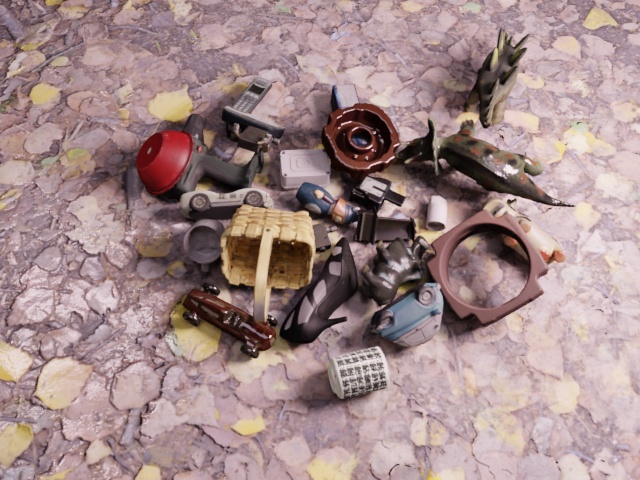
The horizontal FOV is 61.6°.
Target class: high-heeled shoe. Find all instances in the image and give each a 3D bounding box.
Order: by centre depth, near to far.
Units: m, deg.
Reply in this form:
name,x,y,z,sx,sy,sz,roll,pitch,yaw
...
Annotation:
name,x,y,z,sx,sy,sz,roll,pitch,yaw
high-heeled shoe,-0.004,0.102,1.110,0.145,0.086,0.249,-14,42,20

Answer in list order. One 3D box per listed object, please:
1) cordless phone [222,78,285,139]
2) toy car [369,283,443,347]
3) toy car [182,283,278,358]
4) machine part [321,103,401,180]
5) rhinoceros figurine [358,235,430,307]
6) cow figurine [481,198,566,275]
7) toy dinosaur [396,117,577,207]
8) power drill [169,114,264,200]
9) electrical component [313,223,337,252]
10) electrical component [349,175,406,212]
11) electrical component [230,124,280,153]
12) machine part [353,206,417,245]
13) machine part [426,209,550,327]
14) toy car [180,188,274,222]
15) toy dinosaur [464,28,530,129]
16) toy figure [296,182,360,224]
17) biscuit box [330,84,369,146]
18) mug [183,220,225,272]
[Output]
name,x,y,z,sx,sy,sz,roll,pitch,yaw
cordless phone,-0.139,-0.316,1.307,0.147,0.088,0.184,22,58,9
toy car,0.183,0.157,1.061,0.162,0.109,0.103,-33,86,-10
toy car,-0.180,0.155,1.064,0.202,0.053,0.089,28,66,10
machine part,0.090,-0.224,1.217,0.179,0.056,0.179,3,70,-8
rhinoceros figurine,0.159,0.054,1.118,0.112,0.073,0.190,31,55,20
cow figurine,0.437,-0.021,1.173,0.195,0.085,0.127,41,22,3
toy dinosaur,0.363,-0.165,1.190,0.405,0.131,0.192,30,34,26
power drill,-0.237,-0.187,1.231,0.207,0.086,0.232,15,61,-1
electrical component,-0.002,-0.004,1.178,0.094,0.021,0.063,-14,64,-12
electrical component,0.135,-0.104,1.227,0.119,0.047,0.075,23,63,8
electrical component,-0.148,-0.228,1.196,0.102,0.045,0.078,24,45,12
machine part,0.146,-0.028,1.179,0.139,0.039,0.084,5,103,-11
machine part,0.336,0.057,1.086,0.201,0.087,0.201,-34,66,14
toy car,-0.202,-0.075,1.173,0.202,0.073,0.056,-4,62,-6
toy dinosaur,0.429,-0.390,1.311,0.105,0.198,0.471,15,56,7
toy figure,0.022,-0.075,1.197,0.154,0.064,0.057,29,100,7
biscuit box,0.074,-0.286,1.314,0.059,0.062,0.203,-7,63,-8
mug,-0.231,0.005,1.119,0.081,0.109,0.107,-3,18,2
